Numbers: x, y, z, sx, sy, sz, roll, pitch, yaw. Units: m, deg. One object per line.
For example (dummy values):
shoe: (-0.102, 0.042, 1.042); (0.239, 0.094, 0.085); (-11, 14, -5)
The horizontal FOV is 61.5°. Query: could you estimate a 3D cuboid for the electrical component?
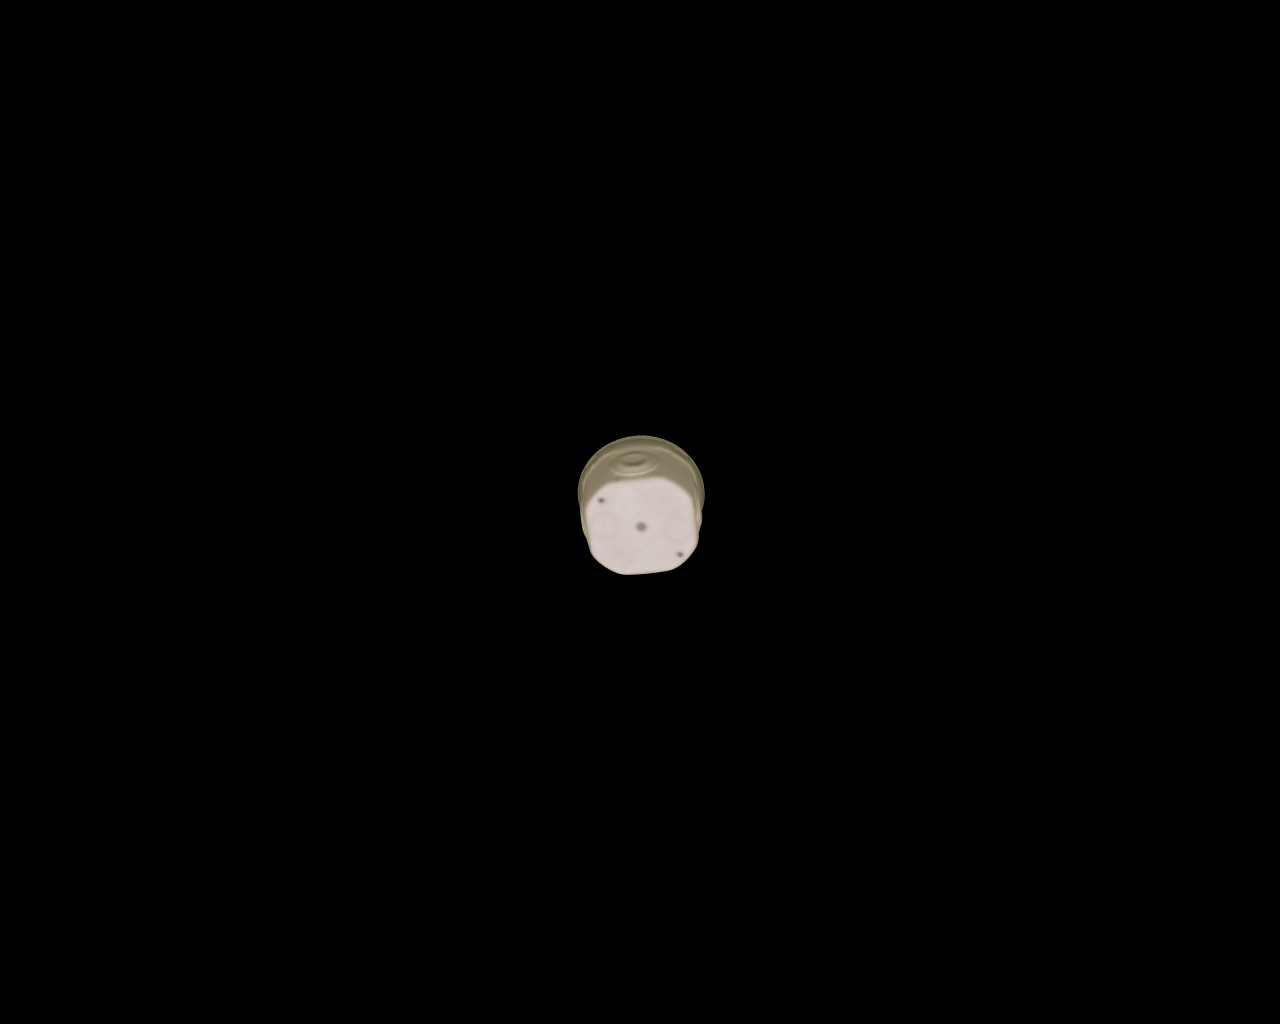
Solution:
electrical component: (0.001, -0.003, 0.650); (0.080, 0.080, 0.051); (0, 27, 0)
